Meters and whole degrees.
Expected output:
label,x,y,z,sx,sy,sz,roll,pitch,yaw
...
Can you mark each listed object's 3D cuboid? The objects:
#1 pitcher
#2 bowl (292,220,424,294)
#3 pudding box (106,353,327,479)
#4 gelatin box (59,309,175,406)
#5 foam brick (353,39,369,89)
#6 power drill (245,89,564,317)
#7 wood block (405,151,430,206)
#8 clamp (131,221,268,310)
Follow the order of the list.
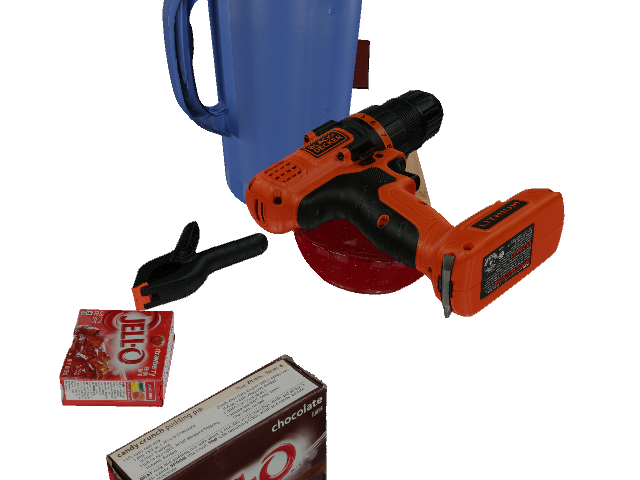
label,x,y,z,sx,sy,sz,roll,pitch,yaw
pitcher,-0.040,-0.143,0.912,0.149,0.243,0.145,9,39,9
bowl,0.044,0.007,1.022,0.162,0.055,0.162,6,24,-3
pudding box,-0.048,0.121,0.539,0.113,0.090,0.039,-29,46,-33
gelatin box,-0.149,0.085,0.793,0.073,0.030,0.089,1,31,-1
foam brick,0.009,-0.186,1.121,0.078,0.051,0.053,0,11,-10
power drill,0.070,-0.034,0.735,0.184,0.057,0.188,-34,45,-31
wood block,0.093,-0.058,1.465,0.091,0.090,0.206,0,27,-2
clamp,-0.141,0.027,1.206,0.120,0.039,0.171,-1,30,30
